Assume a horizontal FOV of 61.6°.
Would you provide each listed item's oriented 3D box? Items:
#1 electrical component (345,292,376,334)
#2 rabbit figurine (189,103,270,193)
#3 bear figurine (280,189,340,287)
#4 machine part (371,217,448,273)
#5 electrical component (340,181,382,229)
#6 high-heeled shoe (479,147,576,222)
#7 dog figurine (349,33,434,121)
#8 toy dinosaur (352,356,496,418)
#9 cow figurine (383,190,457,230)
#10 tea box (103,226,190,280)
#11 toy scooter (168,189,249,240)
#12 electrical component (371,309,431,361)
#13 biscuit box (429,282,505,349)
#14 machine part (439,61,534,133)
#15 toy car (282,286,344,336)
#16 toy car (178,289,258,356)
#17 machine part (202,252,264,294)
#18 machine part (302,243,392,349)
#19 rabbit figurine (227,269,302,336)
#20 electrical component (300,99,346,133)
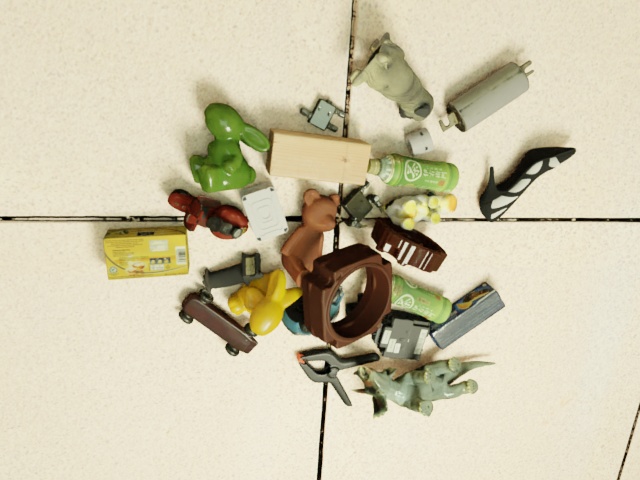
[{"bbox_3d":[0.100,0.177,1.323,0.075,0.048,0.119,-7,109,-10],"label":"electrical component"},{"bbox_3d":[-0.184,-0.192,1.095,0.159,0.121,0.170,-5,113,-17],"label":"rabbit figurine"},{"bbox_3d":[-0.005,-0.006,1.199,0.120,0.132,0.195,12,113,-47],"label":"bear figurine"},{"bbox_3d":[0.200,0.011,1.223,0.179,0.179,0.056,20,107,-18],"label":"machine part"},{"bbox_3d":[0.094,-0.074,1.227,0.102,0.045,0.078,-42,122,-13],"label":"electrical component"},{"bbox_3d":[0.499,-0.132,1.284,0.249,0.086,0.145,-14,115,-3],"label":"high-heeled shoe"},{"bbox_3d":[0.172,-0.317,1.104,0.190,0.172,0.121,34,110,-13],"label":"dog figurine"},{"bbox_3d":[0.263,0.368,1.377,0.405,0.192,0.131,2,78,-38],"label":"toy dinosaur"},{"bbox_3d":[0.233,-0.075,1.248,0.167,0.098,0.068,-12,109,-28],"label":"cow figurine"},{"bbox_3d":[-0.371,0.027,1.160,0.170,0.068,0.098,-1,109,-10],"label":"tea box"},{"bbox_3d":[-0.232,-0.046,1.129,0.184,0.135,0.075,23,101,-20],"label":"toy scooter"},{"bbox_3d":[0.201,0.239,1.361,0.134,0.058,0.114,12,104,-16],"label":"electrical component"},{"bbox_3d":[0.368,0.194,1.379,0.203,0.059,0.062,-35,111,2],"label":"biscuit box"},{"bbox_3d":[0.371,-0.315,1.192,0.243,0.079,0.079,-35,112,1],"label":"machine part"},{"bbox_3d":[-0.008,0.165,1.277,0.161,0.109,0.102,-43,135,-7],"label":"toy car"},{"bbox_3d":[-0.233,0.193,1.256,0.202,0.053,0.089,38,102,-17],"label":"toy car"},{"bbox_3d":[-0.197,0.075,1.217,0.139,0.084,0.039,-18,142,4],"label":"machine part"},{"bbox_3d":[0.065,0.122,1.182,0.201,0.087,0.200,-18,119,-30],"label":"machine part"},{"bbox_3d":[-0.114,0.148,1.202,0.162,0.173,0.121,-40,108,8],"label":"rabbit figurine"},{"bbox_3d":[0.006,-0.272,1.159,0.094,0.021,0.063,24,102,-18],"label":"electrical component"}]
